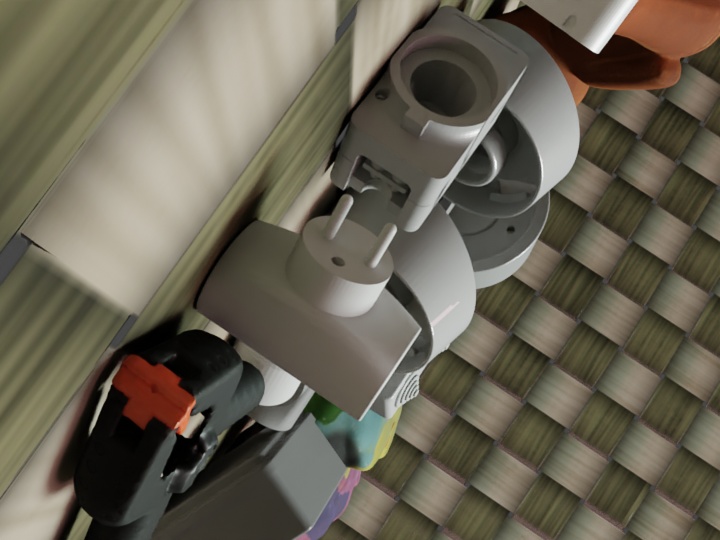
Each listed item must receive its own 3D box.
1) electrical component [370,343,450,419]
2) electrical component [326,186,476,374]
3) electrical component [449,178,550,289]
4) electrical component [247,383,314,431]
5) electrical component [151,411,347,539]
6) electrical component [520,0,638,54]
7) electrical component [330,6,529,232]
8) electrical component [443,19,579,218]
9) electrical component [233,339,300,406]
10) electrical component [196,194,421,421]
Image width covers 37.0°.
[{"bbox_3d":[0.007,0.041,0.729,0.099,0.100,0.048,-54,162,-22],"label":"electrical component"},{"bbox_3d":[0.014,0.003,0.570,0.064,0.099,0.099,-45,170,-34],"label":"electrical component"},{"bbox_3d":[0.073,-0.039,0.737,0.108,0.108,0.060,-55,165,-14],"label":"electrical component"},{"bbox_3d":[-0.045,0.059,0.648,0.077,0.043,0.079,-57,174,15],"label":"electrical component"},{"bbox_3d":[-0.074,0.148,0.682,0.109,0.056,0.109,-35,-179,14],"label":"electrical component"},{"bbox_3d":[0.101,-0.149,0.502,0.057,0.078,0.113,-55,176,21],"label":"electrical component"},{"bbox_3d":[0.033,-0.073,0.497,0.089,0.050,0.055,-54,175,-30],"label":"electrical component"},{"bbox_3d":[0.072,-0.080,0.592,0.064,0.099,0.099,-46,171,-33],"label":"electrical component"},{"bbox_3d":[-0.041,0.035,0.543,0.040,0.040,0.078,-51,173,-48],"label":"electrical component"},{"bbox_3d":[-0.012,0.007,0.407,0.079,0.077,0.043,-60,174,35],"label":"electrical component"}]
